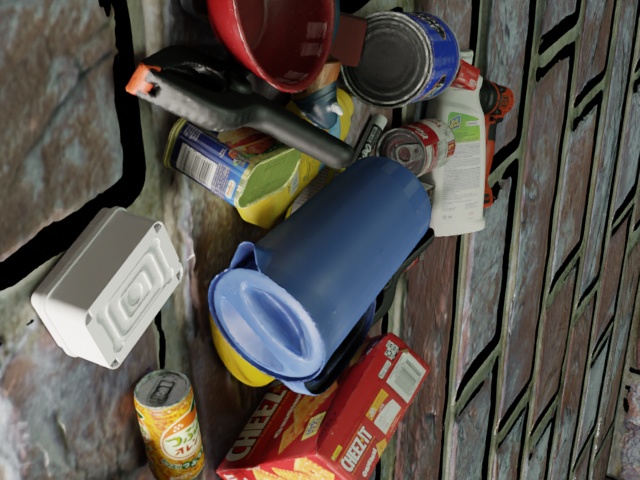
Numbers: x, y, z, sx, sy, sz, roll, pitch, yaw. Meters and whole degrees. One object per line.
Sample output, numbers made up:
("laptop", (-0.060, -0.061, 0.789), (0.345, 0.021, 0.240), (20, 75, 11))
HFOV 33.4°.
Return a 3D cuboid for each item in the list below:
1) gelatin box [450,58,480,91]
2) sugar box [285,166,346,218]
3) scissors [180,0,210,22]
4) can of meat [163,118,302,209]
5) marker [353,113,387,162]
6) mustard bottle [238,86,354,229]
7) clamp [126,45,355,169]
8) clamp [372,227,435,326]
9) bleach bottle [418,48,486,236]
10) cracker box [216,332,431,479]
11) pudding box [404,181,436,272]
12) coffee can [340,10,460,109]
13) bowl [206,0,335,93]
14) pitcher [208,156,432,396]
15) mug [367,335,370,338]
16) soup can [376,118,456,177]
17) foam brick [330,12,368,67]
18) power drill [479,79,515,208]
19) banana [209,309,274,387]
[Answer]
("gelatin box", (0.143, -0.210, 1.313), (0.073, 0.089, 0.030), (8, 97, -64))
("sugar box", (-0.008, 0.001, 1.188), (0.093, 0.048, 0.176), (13, 97, -63))
("scissors", (-0.062, -0.250, 0.969), (0.201, 0.016, 0.096), (-36, 135, -52))
("can of meat", (-0.075, -0.077, 0.951), (0.101, 0.084, 0.057), (-32, 150, -54))
("marker", (0.047, -0.097, 1.269), (0.121, 0.020, 0.020), (-63, 152, -19))
("mustard bottle", (-0.018, -0.102, 1.091), (0.191, 0.058, 0.096), (-50, 150, -39))
("clamp", (-0.070, -0.119, 0.910), (0.209, 0.165, 0.036), (-7, 139, -53))
("clamp", (0.068, 0.039, 1.346), (0.120, 0.039, 0.171), (30, 89, -37))
("bleach bottle", (0.186, -0.134, 1.449), (0.102, 0.068, 0.251), (-9, 114, -29))
("cracker box", (-0.001, 0.193, 1.137), (0.072, 0.214, 0.164), (44, 56, -15))
("pudding box", (0.112, -0.015, 1.420), (0.089, 0.039, 0.113), (-29, 130, -54))
("coffee can", (0.090, -0.200, 1.174), (0.140, 0.103, 0.103), (-30, 131, -68))
("bowl", (-0.049, -0.206, 0.913), (0.161, 0.055, 0.162), (-1, 91, -59))
("pitcher", (0.013, 0.028, 1.070), (0.242, 0.145, 0.149), (-45, 170, -39))
("mug", (0.040, 0.165, 1.302), (0.093, 0.117, 0.081), (-37, 135, -19))
("soup can", (0.123, -0.116, 1.352), (0.102, 0.069, 0.068), (-26, 127, -57))
("foam brick", (0.005, -0.208, 1.085), (0.078, 0.053, 0.051), (-9, 112, -61))
("power drill", (0.227, -0.140, 1.555), (0.184, 0.057, 0.188), (-9, 113, -62))
("banana", (-0.079, 0.111, 1.124), (0.197, 0.037, 0.069), (54, 40, -59))
